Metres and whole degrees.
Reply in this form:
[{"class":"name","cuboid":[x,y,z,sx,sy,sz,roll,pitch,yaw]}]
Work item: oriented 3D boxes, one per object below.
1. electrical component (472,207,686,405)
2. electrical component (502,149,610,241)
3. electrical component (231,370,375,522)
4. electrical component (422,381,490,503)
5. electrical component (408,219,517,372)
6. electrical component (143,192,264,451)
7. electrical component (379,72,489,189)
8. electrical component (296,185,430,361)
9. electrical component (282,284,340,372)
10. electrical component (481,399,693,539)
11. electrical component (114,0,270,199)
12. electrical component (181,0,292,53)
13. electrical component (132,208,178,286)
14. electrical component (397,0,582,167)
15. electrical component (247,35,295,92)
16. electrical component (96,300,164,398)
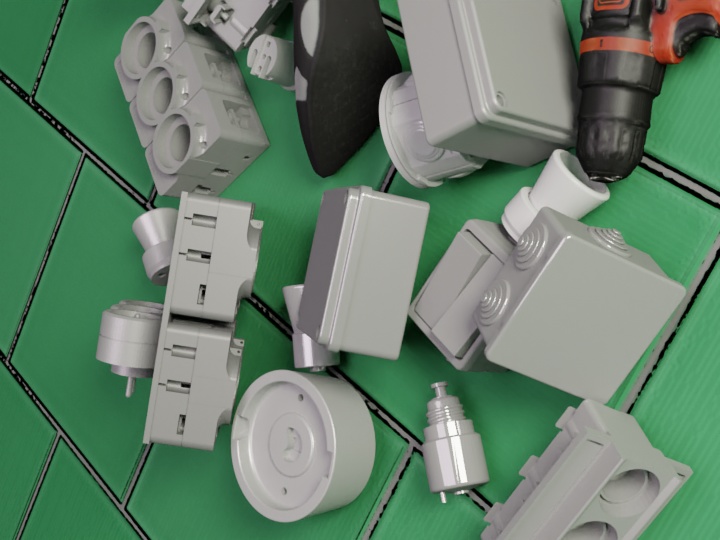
[{"class":"electrical component","cuboid":[0.125,0.020,0.632,0.099,0.100,0.048,-59,22,20]},{"class":"electrical component","cuboid":[0.122,-0.041,0.675,0.055,0.045,0.045,-50,56,27]},{"class":"electrical component","cuboid":[-0.037,0.128,0.791,0.108,0.060,0.108,-5,82,42]},{"class":"electrical component","cuboid":[0.061,0.114,0.718,0.040,0.040,0.078,-23,71,38]},{"class":"electrical component","cuboid":[0.077,0.022,0.698,0.061,0.061,0.096,48,117,34]},{"class":"electrical component","cuboid":[-0.118,0.036,0.836,0.105,0.060,0.186,-141,60,-85]},{"class":"electrical component","cuboid":[0.053,-0.098,0.721,0.051,0.080,0.080,-13,77,35]},{"class":"electrical component","cuboid":[0.000,0.000,0.739,0.109,0.056,0.108,-164,86,-78]},{"class":"electrical component","cuboid":[-0.034,0.044,0.811,0.044,0.044,0.065,-8,85,41]},{"class":"electrical component","cuboid":[0.125,0.142,0.637,0.121,0.079,0.063,-58,24,22]},{"class":"electrical component","cuboid":[-0.150,-0.145,0.919,0.089,0.062,0.150,-39,61,32]},{"class":"electrical component","cuboid":[-0.078,-0.238,0.859,0.063,0.079,0.121,45,118,3]},{"class":"electrical component","cuboid":[-0.170,-0.020,0.936,0.045,0.045,0.055,-38,63,33]},{"class":"electrical component","cuboid":[0.085,-0.128,0.675,0.056,0.109,0.108,-24,70,41]},{"class":"electrical component","cuboid":[-0.061,-0.164,0.852,0.040,0.046,0.040,-5,82,42]},{"class":"electrical component","cuboid":[-0.187,0.069,0.898,0.138,0.052,0.073,-141,60,-85]}]
